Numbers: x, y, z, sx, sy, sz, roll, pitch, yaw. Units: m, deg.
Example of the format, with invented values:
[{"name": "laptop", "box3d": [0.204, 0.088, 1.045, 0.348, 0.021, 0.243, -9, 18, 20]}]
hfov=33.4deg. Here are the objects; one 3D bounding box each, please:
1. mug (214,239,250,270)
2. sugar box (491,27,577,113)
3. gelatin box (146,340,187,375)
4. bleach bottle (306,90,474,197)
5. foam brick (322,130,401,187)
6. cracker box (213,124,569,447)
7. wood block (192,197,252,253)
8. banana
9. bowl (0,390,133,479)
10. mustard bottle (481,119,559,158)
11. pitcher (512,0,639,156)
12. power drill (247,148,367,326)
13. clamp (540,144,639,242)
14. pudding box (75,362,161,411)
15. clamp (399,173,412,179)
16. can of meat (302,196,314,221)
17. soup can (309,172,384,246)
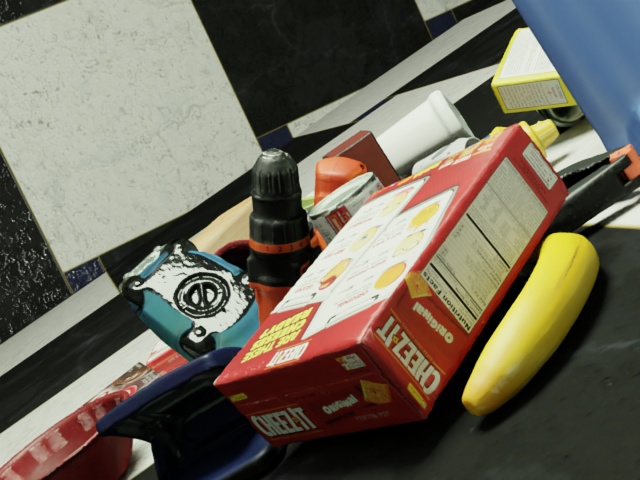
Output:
[{"name": "mug", "box3d": [-0.081, 0.052, 1.156, 0.117, 0.093, 0.082, -5, -10, -25]}, {"name": "sugar box", "box3d": [0.262, -0.173, 1.022, 0.177, 0.048, 0.093, 0, 48, 35]}, {"name": "gelatin box", "box3d": [-0.151, 0.119, 1.189, 0.073, 0.030, 0.089, -31, 10, 5]}, {"name": "bleach bottle", "box3d": [0.065, -0.079, 1.302, 0.251, 0.068, 0.102, -33, -20, 14]}, {"name": "foam brick", "box3d": [0.047, -0.067, 1.096, 0.051, 0.078, 0.053, -34, 12, -6]}, {"name": "cracker box", "box3d": [0.050, 0.033, 0.706, 0.164, 0.072, 0.213, -24, 21, 52]}, {"name": "wood block", "box3d": [-0.117, 0.027, 1.350, 0.090, 0.091, 0.205, -29, 11, 28]}, {"name": "banana", "box3d": [0.134, 0.039, 0.641, 0.070, 0.037, 0.197, -55, -5, 30]}, {"name": "bowl", "box3d": [-0.219, 0.201, 0.931, 0.162, 0.055, 0.162, -32, 10, 6]}, {"name": "mustard bottle", "box3d": [0.138, -0.054, 1.005, 0.192, 0.058, 0.096, -32, 5, 9]}, {"name": "pitcher", "box3d": [0.227, -0.193, 0.845, 0.145, 0.243, 0.149, -36, 3, -8]}, {"name": "power drill", "box3d": [-0.011, -0.014, 0.975, 0.057, 0.184, 0.187, 8, 24, 21]}, {"name": "clamp", "box3d": [0.157, -0.017, 0.824, 0.210, 0.036, 0.164, -32, 10, 30]}, {"name": "pudding box", "box3d": [-0.198, 0.168, 1.071, 0.090, 0.039, 0.114, -37, 10, -16]}, {"name": "clamp", "box3d": [0.043, -0.026, 1.219, 0.171, 0.039, 0.120, -36, -9, 4]}, {"name": "can of meat", "box3d": [-0.007, 0.001, 1.134, 0.057, 0.084, 0.102, -36, 10, -13]}, {"name": "soup can", "box3d": [0.045, 0.003, 0.897, 0.068, 0.102, 0.068, -33, 10, 6]}]
